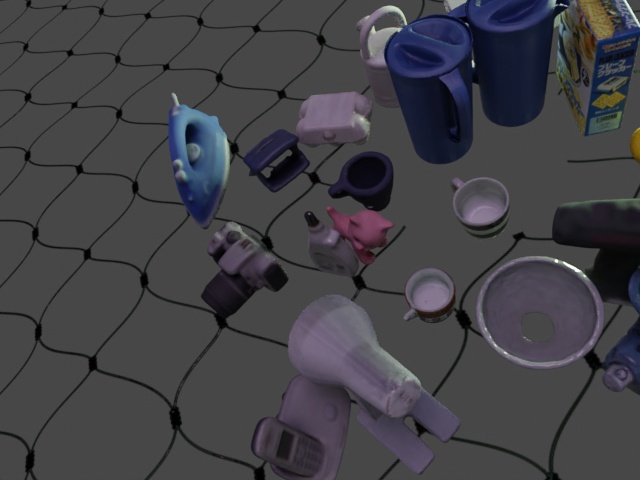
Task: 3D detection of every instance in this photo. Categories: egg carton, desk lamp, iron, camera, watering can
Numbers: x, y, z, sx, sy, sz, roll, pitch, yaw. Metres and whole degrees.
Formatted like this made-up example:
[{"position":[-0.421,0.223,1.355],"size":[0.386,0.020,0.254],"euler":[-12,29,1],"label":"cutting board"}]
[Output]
[{"position":[0.027,-0.230,1.110],"size":[0.150,0.070,0.107],"euler":[-1,60,18],"label":"egg carton"},{"position":[0.074,0.187,0.760],"size":[0.202,0.214,0.118],"euler":[35,76,32],"label":"desk lamp"},{"position":[-0.256,-0.161,1.123],"size":[0.118,0.142,0.258],"euler":[-16,57,10],"label":"iron"},{"position":[-0.151,0.054,0.985],"size":[0.142,0.101,0.137],"euler":[36,77,32],"label":"camera"},{"position":[0.122,-0.354,1.076],"size":[0.172,0.194,0.101],"euler":[34,76,32],"label":"watering can"}]

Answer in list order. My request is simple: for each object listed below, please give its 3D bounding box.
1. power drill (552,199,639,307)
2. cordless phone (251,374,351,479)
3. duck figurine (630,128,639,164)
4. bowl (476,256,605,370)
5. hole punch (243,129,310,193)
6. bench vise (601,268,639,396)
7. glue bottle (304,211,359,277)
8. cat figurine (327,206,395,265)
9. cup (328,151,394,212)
[{"position":[0.423,0.014,0.746],"size":[0.228,0.209,0.076],"euler":[9,64,23],"label":"power drill"},{"position":[-0.029,0.247,0.777],"size":[0.094,0.185,0.147],"euler":[1,61,20],"label":"cordless phone"},{"position":[0.536,-0.153,0.881],"size":[0.104,0.086,0.077],"euler":[36,77,32],"label":"duck figurine"},{"position":[0.307,0.112,0.809],"size":[0.167,0.075,0.167],"euler":[-8,58,14],"label":"bowl"},{"position":[-0.092,-0.163,1.099],"size":[0.109,0.091,0.100],"euler":[-40,56,-7],"label":"hole punch"},{"position":[0.429,0.096,0.689],"size":[0.121,0.220,0.207],"euler":[18,68,27],"label":"bench vise"},{"position":[0.008,0.003,0.916],"size":[0.078,0.173,0.037],"euler":[12,65,25],"label":"glue bottle"},{"position":[0.063,-0.020,0.945],"size":[0.127,0.118,0.067],"euler":[29,73,31],"label":"cat figurine"},{"position":[0.078,-0.086,0.993],"size":[0.117,0.095,0.091],"euler":[-25,56,3],"label":"cup"}]
